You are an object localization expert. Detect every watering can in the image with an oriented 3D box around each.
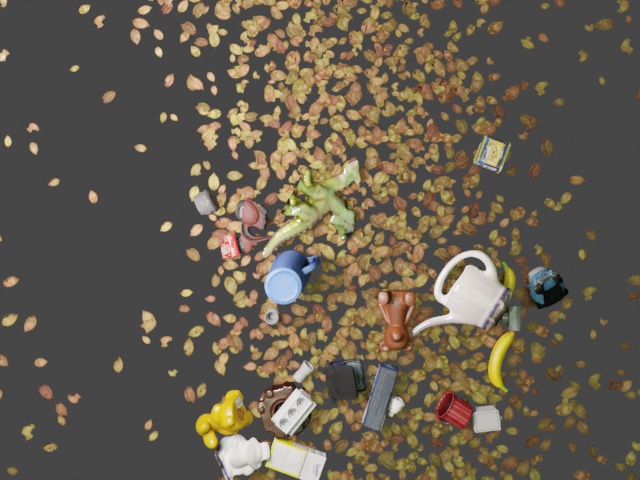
[{"bbox_3d":[0.452,0.205,1.615,0.226,0.345,0.104,33,9,19],"label":"watering can"}]

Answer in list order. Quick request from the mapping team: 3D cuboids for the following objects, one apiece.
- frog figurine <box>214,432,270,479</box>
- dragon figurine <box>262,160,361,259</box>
[{"bbox_3d":[-0.243,0.674,1.634,0.160,0.138,0.121,-24,-10,-18],"label":"frog figurine"},{"bbox_3d":[0.005,-0.083,1.642,0.242,0.412,0.122,27,-4,-7],"label":"dragon figurine"}]
